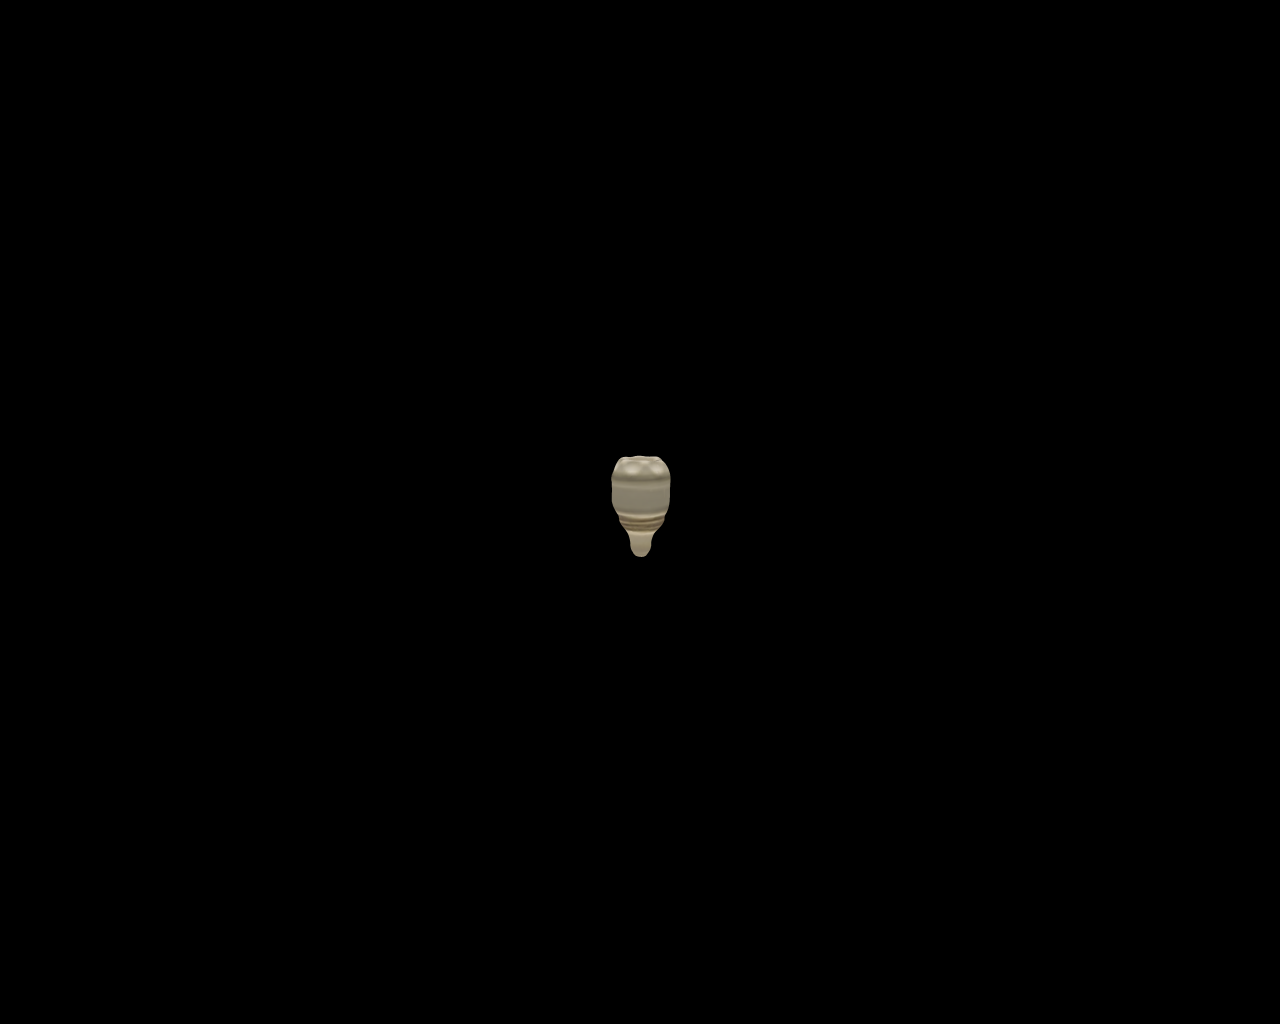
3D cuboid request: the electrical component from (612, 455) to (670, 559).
[{"bbox_3d":[0.001,-0.003,0.650,0.035,0.061,0.035,0,9,0],"label":"electrical component"}]
